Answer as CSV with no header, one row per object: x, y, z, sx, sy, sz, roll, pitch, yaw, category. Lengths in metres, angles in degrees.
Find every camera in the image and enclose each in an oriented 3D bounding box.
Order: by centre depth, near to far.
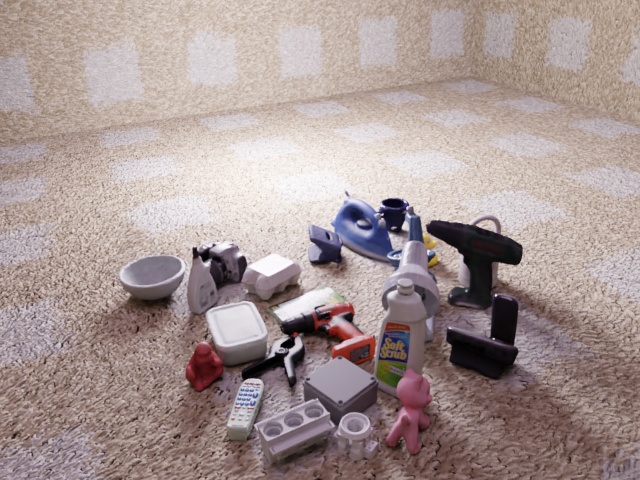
-0.284,0.064,1.523,0.142,0.101,0.137,18,33,32,camera

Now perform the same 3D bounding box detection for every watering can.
0.408,0.019,1.472,0.101,0.194,0.172,-15,31,-24,watering can

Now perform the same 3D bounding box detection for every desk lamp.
0.201,0.124,1.263,0.117,0.214,0.203,4,28,11,desk lamp

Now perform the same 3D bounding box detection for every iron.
0.138,-0.045,1.666,0.119,0.141,0.257,-18,32,-28,iron

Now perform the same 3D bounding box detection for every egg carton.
-0.125,0.093,1.494,0.107,0.069,0.151,21,35,36,egg carton

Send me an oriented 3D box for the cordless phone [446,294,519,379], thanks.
0.339,0.178,1.183,0.147,0.185,0.094,13,31,26,cordless phone

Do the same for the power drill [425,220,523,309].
0.364,0.058,1.386,0.229,0.208,0.076,7,29,15,power drill

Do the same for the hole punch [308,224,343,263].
0.015,0.006,1.630,0.101,0.091,0.108,-4,28,-4,hole punch

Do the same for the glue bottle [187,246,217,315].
-0.293,0.092,1.393,0.037,0.173,0.078,17,33,31,glue bottle

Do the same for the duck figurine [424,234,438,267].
0.276,0.024,1.586,0.104,0.086,0.077,-1,28,1,duck figurine

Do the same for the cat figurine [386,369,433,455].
0.165,0.298,1.036,0.067,0.118,0.128,9,30,20,cat figurine

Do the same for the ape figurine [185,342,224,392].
-0.238,0.251,1.174,0.078,0.092,0.076,-5,28,-6,ape figurine

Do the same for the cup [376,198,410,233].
0.218,-0.068,1.755,0.118,0.095,0.091,-22,34,-34,cup

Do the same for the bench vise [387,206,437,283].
0.249,0.038,1.418,0.122,0.220,0.206,-16,31,-25,bench vise

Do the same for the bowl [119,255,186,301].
-0.426,0.108,1.476,0.167,0.075,0.167,-1,28,1,bowl
